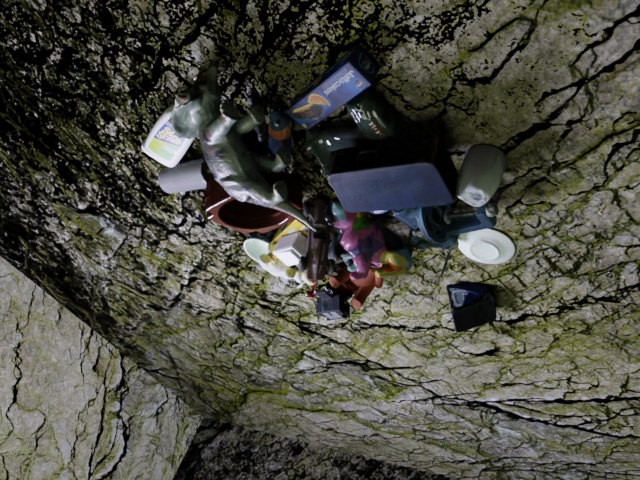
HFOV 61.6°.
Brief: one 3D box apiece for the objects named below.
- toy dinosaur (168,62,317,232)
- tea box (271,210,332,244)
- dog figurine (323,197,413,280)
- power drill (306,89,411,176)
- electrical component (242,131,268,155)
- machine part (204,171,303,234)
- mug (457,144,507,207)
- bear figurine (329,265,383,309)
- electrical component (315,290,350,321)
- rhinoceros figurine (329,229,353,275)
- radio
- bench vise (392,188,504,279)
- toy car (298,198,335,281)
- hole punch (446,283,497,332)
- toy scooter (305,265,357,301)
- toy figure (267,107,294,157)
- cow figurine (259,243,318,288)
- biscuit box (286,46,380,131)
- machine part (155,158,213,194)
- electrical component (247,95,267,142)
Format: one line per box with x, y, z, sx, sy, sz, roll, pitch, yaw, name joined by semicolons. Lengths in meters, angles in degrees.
-0.172;-0.165;1.113;0.192;0.131;0.404;-13;110;42;toy dinosaur
-0.049;-0.019;1.416;0.098;0.068;0.169;34;147;-14;tea box
0.110;-0.024;1.227;0.192;0.108;0.219;-7;106;6;dog figurine
0.087;-0.186;1.091;0.207;0.086;0.231;-1;139;41;power drill
-0.189;-0.208;1.257;0.134;0.058;0.115;30;148;-7;electrical component
-0.158;-0.099;1.289;0.201;0.087;0.201;-22;152;34;machine part
0.297;-0.113;1.029;0.081;0.107;0.109;34;143;-11;mug
0.125;0.077;1.386;0.120;0.132;0.196;45;153;3;bear figurine
0.028;0.176;1.446;0.075;0.048;0.119;-10;151;21;electrical component
0.061;0.017;1.361;0.073;0.112;0.190;25;142;-30;rhinoceros figurine
0.137;-0.122;1.034;0.230;0.073;0.131;-4;145;29;radio
0.277;-0.035;1.145;0.241;0.129;0.223;-8;137;46;bench vise
-0.003;-0.004;1.297;0.089;0.202;0.053;8;166;-10;toy car
0.390;0.165;1.391;0.116;0.092;0.142;-17;133;7;hole punch
0.027;0.118;1.499;0.184;0.135;0.075;21;145;3;toy scooter
-0.087;-0.229;1.159;0.064;0.058;0.154;38;154;19;toy figure
-0.084;0.082;1.457;0.167;0.068;0.098;29;156;2;cow figurine
0.021;-0.282;1.015;0.062;0.059;0.203;40;144;-21;biscuit box
-0.336;-0.166;1.391;0.243;0.079;0.079;-5;136;34;machine part
-0.137;-0.260;1.154;0.063;0.021;0.093;52;157;41;electrical component
